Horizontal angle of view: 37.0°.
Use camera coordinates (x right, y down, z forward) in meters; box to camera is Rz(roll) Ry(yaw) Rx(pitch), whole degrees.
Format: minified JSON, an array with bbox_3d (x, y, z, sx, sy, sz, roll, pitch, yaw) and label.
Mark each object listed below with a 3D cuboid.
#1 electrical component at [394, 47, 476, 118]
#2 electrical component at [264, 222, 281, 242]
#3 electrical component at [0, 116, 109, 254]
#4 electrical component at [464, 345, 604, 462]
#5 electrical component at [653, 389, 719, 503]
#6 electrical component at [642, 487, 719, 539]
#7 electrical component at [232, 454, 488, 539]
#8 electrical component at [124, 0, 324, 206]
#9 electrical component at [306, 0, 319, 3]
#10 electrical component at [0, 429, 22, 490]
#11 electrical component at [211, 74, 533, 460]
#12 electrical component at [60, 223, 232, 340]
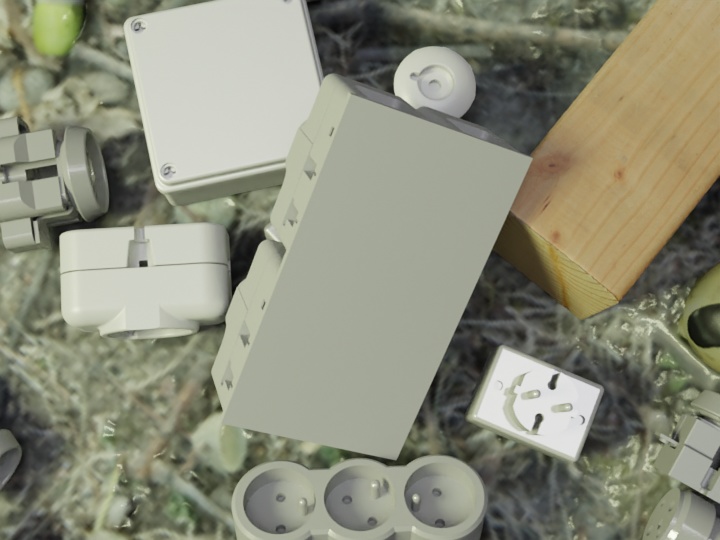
[{"bbox_3d":[0.043,-0.103,0.649,0.048,0.062,0.048,0,81,-2],"label":"electrical component"},{"bbox_3d":[-0.001,-0.021,0.642,0.083,0.047,0.075,-43,85,-8],"label":"electrical component"},{"bbox_3d":[-0.183,-0.053,0.636,0.057,0.058,0.078,-10,81,-1],"label":"electrical component"},{"bbox_3d":[0.103,0.076,0.616,0.066,0.076,0.047,23,81,1],"label":"electrical component"},{"bbox_3d":[0.209,0.104,0.632,0.066,0.048,0.055,29,89,2],"label":"electrical component"},{"bbox_3d":[0.199,0.158,0.623,0.055,0.045,0.045,30,81,3],"label":"electrical component"},{"bbox_3d":[0.000,0.146,0.607,0.138,0.073,0.052,-2,51,-2],"label":"electrical component"},{"bbox_3d":[-0.076,-0.104,0.648,0.109,0.056,0.108,-12,82,-4],"label":"electrical component"},{"bbox_3d":[-0.057,-0.183,0.670,0.078,0.040,0.040,-11,82,-4],"label":"electrical component"},{"bbox_3d":[-0.229,0.103,0.615,0.055,0.048,0.066,32,82,10],"label":"electrical component"},{"bbox_3d":[0.000,0.000,0.586,0.105,0.060,0.186,16,107,-22],"label":"electrical component"},{"bbox_3d":[-0.124,0.008,0.629,0.095,0.053,0.059,-4,81,-3],"label":"electrical component"}]
